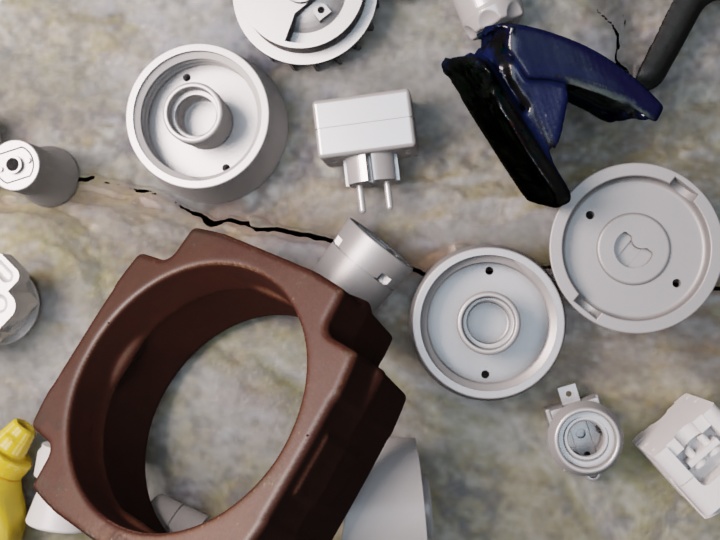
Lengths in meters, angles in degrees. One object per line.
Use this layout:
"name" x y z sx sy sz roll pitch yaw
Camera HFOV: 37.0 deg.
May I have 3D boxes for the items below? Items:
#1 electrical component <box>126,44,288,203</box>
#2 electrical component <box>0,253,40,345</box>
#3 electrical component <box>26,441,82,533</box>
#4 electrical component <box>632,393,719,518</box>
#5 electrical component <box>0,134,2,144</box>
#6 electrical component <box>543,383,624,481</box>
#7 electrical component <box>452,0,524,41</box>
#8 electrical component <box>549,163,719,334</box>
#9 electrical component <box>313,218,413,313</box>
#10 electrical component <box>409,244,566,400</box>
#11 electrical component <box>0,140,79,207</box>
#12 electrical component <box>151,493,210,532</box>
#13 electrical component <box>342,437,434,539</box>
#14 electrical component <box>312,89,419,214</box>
"electrical component" -0.107 -0.102 0.737 0.108 0.060 0.108 0 88 6
"electrical component" -0.259 0.024 0.748 0.058 0.057 0.078 44 92 6
"electrical component" -0.204 0.150 0.744 0.045 0.045 0.055 9 88 6
"electrical component" 0.216 0.118 0.681 0.050 0.089 0.055 -42 84 3
"electrical component" -0.283 -0.086 0.757 0.047 0.055 0.055 -5 87 2
"electrical component" 0.146 0.108 0.706 0.048 0.055 0.066 -17 86 5
"electrical component" 0.083 -0.191 0.731 0.043 0.043 0.062 -22 84 4
"electrical component" 0.177 -0.013 0.705 0.108 0.060 0.108 0 88 6
"electrical component" 0.000 0.000 0.726 0.055 0.055 0.047 39 96 6
"electrical component" 0.085 0.035 0.712 0.108 0.060 0.108 0 88 6
"electrical component" -0.227 -0.069 0.745 0.044 0.065 0.044 0 88 5
"electrical component" -0.132 0.230 0.729 0.074 0.052 0.138 24 89 6
"electrical component" 0.014 0.157 0.697 0.064 0.099 0.099 -5 87 -1
"electrical component" 0.007 -0.077 0.731 0.066 0.047 0.076 -7 87 5
